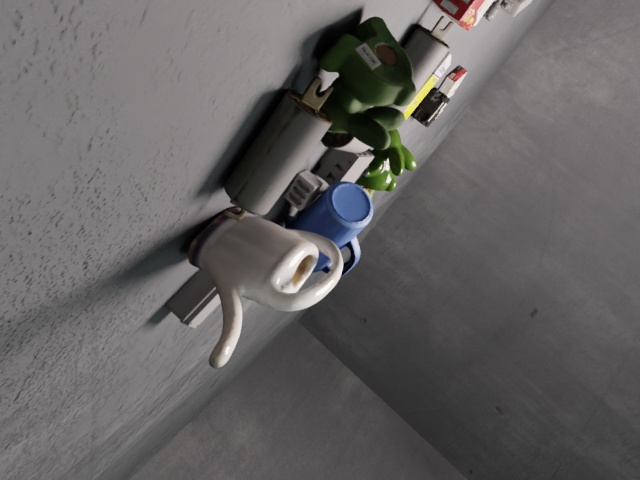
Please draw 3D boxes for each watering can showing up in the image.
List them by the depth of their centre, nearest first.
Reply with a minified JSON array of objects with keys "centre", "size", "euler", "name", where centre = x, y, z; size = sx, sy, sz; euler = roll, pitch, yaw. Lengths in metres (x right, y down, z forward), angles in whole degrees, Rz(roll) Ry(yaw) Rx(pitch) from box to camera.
[{"centre":[-0.107,0.048,0.778],"size":[0.352,0.226,0.102],"euler":[-33,142,-52],"name":"watering can"}]

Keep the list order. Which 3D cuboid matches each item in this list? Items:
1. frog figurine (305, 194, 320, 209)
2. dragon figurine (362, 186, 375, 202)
[{"centre":[0.004,-0.067,1.338],"size":[0.138,0.121,0.161],"euler":[-56,-152,-2],"name":"frog figurine"},{"centre":[0.139,-0.126,1.503],"size":[0.239,0.122,0.416],"euler":[-44,179,28],"name":"dragon figurine"}]
